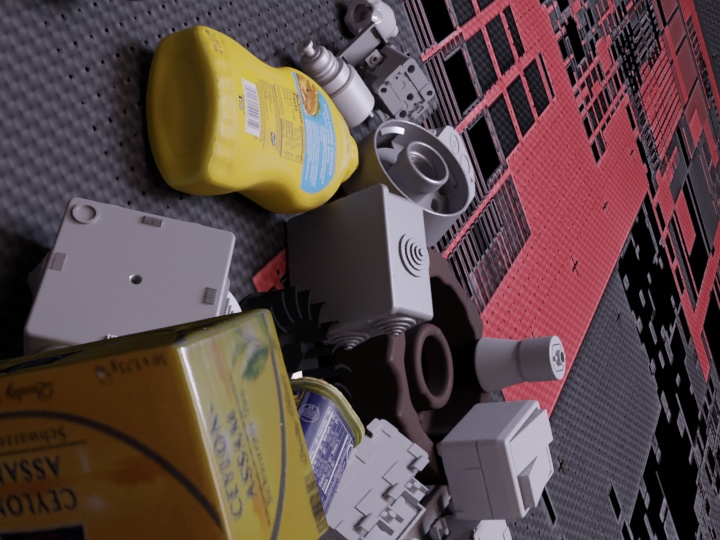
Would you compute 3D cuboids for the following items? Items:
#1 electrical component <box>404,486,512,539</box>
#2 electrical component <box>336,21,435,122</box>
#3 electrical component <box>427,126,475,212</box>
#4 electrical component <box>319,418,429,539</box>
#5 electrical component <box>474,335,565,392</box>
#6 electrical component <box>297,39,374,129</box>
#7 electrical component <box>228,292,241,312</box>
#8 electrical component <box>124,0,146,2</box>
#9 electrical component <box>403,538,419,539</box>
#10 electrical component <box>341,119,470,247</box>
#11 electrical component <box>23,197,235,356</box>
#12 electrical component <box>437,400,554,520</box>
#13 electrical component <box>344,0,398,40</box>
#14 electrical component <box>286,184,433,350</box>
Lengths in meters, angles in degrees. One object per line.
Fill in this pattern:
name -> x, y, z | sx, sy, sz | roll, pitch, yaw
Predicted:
electrical component -> 0.065, 0.214, 0.794 | 0.121, 0.063, 0.078 | -34, 109, -59
electrical component -> 0.022, -0.149, 0.846 | 0.042, 0.064, 0.081 | -45, 132, -4
electrical component -> 0.059, -0.080, 0.908 | 0.080, 0.051, 0.080 | 30, 54, -53
electrical component -> -0.007, 0.148, 0.680 | 0.079, 0.063, 0.121 | 37, 29, 11
electrical component -> 0.128, 0.072, 0.847 | 0.044, 0.065, 0.044 | 25, 61, -57
electrical component -> -0.021, -0.139, 0.800 | 0.078, 0.040, 0.040 | 51, 39, -39
electrical component -> -0.093, 0.058, 0.564 | 0.052, 0.074, 0.138 | 62, 32, -26
electrical component -> -0.131, -0.195, 0.574 | 0.064, 0.099, 0.099 | 11, 70, -66
electrical component -> 0.024, 0.219, 0.706 | 0.051, 0.080, 0.080 | -45, 119, -62
electrical component -> 0.033, -0.064, 0.817 | 0.099, 0.064, 0.099 | 24, 44, -25
electrical component -> -0.110, 0.018, 0.520 | 0.048, 0.100, 0.099 | 112, -12, -51
electrical component -> 0.107, 0.137, 0.795 | 0.096, 0.061, 0.061 | -31, 110, -59
electrical component -> 0.014, -0.205, 0.894 | 0.061, 0.035, 0.035 | 5, 75, -63
electrical component -> 0.000, 0.000, 0.726 | 0.048, 0.100, 0.099 | 16, 63, -48
